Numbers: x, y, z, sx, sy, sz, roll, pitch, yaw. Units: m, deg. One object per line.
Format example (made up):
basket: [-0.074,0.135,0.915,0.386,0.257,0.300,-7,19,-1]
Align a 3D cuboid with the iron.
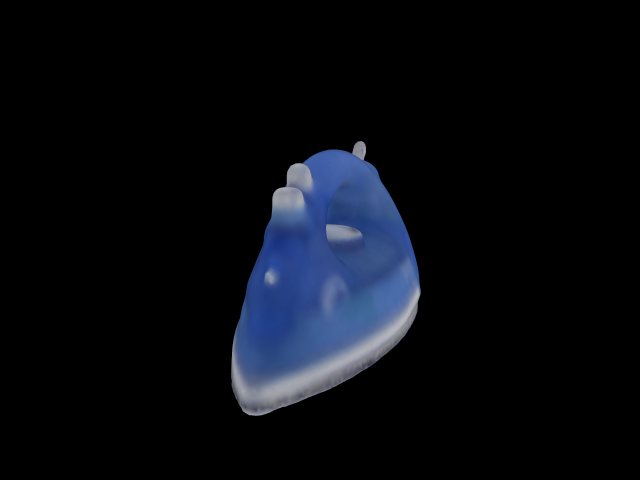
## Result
iron: [0.004,0.001,0.400,0.118,0.141,0.259,3,10,16]
